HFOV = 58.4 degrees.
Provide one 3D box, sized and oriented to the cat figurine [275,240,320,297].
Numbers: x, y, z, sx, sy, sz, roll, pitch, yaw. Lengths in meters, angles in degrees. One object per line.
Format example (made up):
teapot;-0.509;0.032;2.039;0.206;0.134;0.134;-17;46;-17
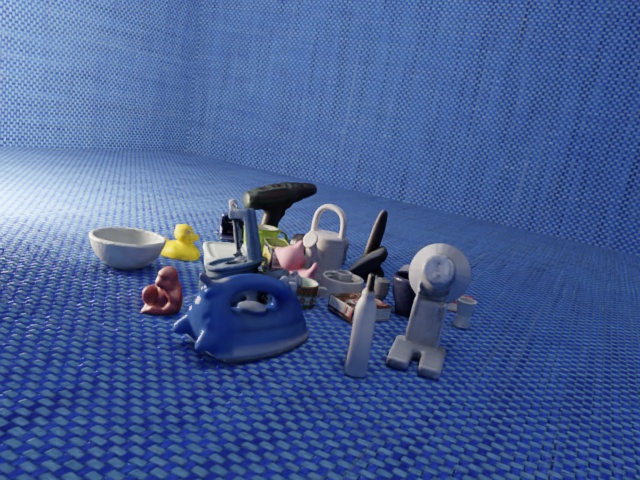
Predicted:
cat figurine;-0.051;0.062;1.337;0.067;0.118;0.127;-3;18;-45

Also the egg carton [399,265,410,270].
egg carton;0.273;0.108;1.494;0.151;0.069;0.107;0;15;-37

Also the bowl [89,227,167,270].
bowl;-0.438;0.025;1.301;0.167;0.075;0.167;9;12;-2

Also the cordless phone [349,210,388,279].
cordless phone;0.142;0.012;1.553;0.094;0.185;0.148;12;13;8

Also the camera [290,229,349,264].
camera;-0.005;0.015;1.621;0.136;0.101;0.143;16;14;26

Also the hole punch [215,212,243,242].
hole punch;-0.254;-0.046;1.724;0.109;0.091;0.101;6;13;-15

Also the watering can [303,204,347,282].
watering can;0.015;0.006;1.462;0.101;0.194;0.173;11;12;5

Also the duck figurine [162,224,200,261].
duck figurine;-0.352;0.001;1.448;0.104;0.086;0.077;10;12;2

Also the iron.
iron;-0.111;0.118;0.982;0.259;0.141;0.118;-1;17;-42

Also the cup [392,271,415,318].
cup;0.208;0.125;1.309;0.091;0.095;0.118;15;14;24

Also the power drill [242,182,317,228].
power drill;-0.120;-0.069;1.661;0.230;0.208;0.075;1;15;-35

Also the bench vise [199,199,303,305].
bench vise;-0.132;0.035;1.154;0.207;0.220;0.121;9;12;-3

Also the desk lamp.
desk lamp;0.209;0.117;1.066;0.117;0.213;0.203;13;13;14

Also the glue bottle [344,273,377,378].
glue bottle;0.073;0.138;0.961;0.037;0.173;0.078;10;12;-1

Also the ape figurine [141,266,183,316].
ape figurine;-0.288;0.093;1.070;0.077;0.092;0.076;20;16;38
